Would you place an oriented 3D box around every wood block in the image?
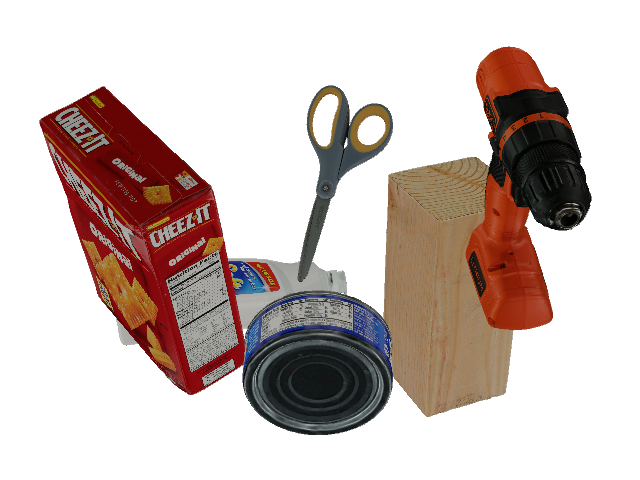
[{"bbox_3d":[0.116,0.042,0.954,0.090,0.206,0.091,-13,33,-20],"label":"wood block"}]

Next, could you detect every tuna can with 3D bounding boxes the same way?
[{"bbox_3d":[-0.001,0.071,0.604,0.086,0.086,0.033,0,39,1],"label":"tuna can"}]

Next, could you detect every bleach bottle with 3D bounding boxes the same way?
[{"bbox_3d":[-0.098,0.056,1.180,0.250,0.068,0.102,-6,36,-5],"label":"bleach bottle"}]

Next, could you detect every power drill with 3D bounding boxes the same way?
[{"bbox_3d":[0.151,-0.023,0.788,0.057,0.188,0.184,-3,42,-3],"label":"power drill"}]

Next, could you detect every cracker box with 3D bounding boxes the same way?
[{"bbox_3d":[-0.145,0.005,0.884,0.072,0.214,0.164,-32,52,-22],"label":"cracker box"}]

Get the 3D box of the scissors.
[{"bbox_3d":[0.025,-0.058,1.063,0.096,0.202,0.016,-1,-13,3],"label":"scissors"}]
